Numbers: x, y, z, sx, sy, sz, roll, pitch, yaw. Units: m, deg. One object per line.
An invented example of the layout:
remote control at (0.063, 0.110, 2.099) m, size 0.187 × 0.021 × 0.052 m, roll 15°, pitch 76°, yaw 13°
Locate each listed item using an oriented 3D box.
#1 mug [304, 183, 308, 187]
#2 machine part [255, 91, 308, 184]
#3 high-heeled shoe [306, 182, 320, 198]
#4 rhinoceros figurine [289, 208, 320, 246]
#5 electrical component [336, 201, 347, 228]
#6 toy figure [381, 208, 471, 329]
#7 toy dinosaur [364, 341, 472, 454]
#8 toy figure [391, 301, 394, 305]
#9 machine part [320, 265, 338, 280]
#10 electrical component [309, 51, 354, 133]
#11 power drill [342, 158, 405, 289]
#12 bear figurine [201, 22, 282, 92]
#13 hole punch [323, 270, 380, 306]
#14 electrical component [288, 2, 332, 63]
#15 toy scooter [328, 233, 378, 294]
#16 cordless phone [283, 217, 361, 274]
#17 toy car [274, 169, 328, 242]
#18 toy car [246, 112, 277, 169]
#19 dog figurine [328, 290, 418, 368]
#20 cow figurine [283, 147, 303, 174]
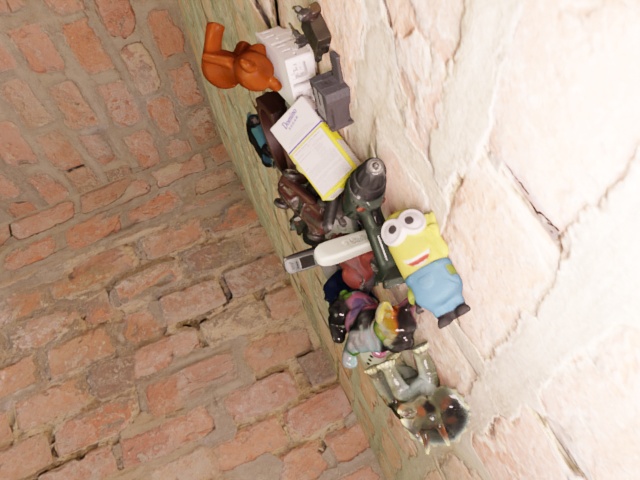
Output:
mug at (-0.053, -0.146, 1.419) m, size 0.110 × 0.081 × 0.107 m, roll 32°, pitch 162°, yaw 22°
machine part at (-0.073, -0.247, 1.284) m, size 0.202 × 0.087 × 0.200 m, roll 51°, pitch 162°, yaw 53°
high-heeled shoe at (0.027, -0.089, 1.261) m, size 0.248 × 0.145 × 0.086 m, roll 22°, pitch -127°, yaw -62°
rhinoceros figurine at (-0.029, -0.051, 1.424) m, size 0.190 × 0.112 × 0.073 m, roll 68°, pitch 176°, yaw -57°
electrical component at (0.047, -0.070, 1.107) m, size 0.021 × 0.063 × 0.094 m, roll 82°, pitch 163°, yaw -58°
toy figure at (0.149, 0.038, 0.777) m, size 0.180 × 0.082 × 0.089 m, roll 62°, pitch 167°, yaw 14°
toy dinosaur at (0.189, 0.322, 1.096) m, size 0.404 × 0.131 × 0.192 m, roll 94°, pitch 152°, yaw -75°
toy figure at (0.150, 0.179, 1.164) m, size 0.064 × 0.058 × 0.154 m, roll 26°, pitch 162°, yaw 4°
machine part at (0.066, 0.120, 1.401) m, size 0.079 × 0.079 × 0.243 m, roll 102°, pitch 145°, yaw -73°
electrical component at (0.018, -0.251, 0.904) m, size 0.075 × 0.048 × 0.119 m, roll 58°, pitch 168°, yaw 39°
power drill at (0.098, -0.023, 0.908) m, size 0.207 × 0.086 × 0.232 m, roll 63°, pitch 171°, yaw 0°
bear figurine at (-0.155, -0.362, 1.076) m, size 0.196 × 0.120 × 0.132 m, roll 12°, pitch 83°, yaw 48°
hole punch at (0.070, 0.115, 1.285) m, size 0.142 × 0.116 × 0.092 m, roll -131°, pitch 29°, yaw -59°
electrical component at (-0.018, -0.344, 0.885) m, size 0.102 × 0.045 × 0.078 m, roll 150°, pitch 98°, yaw -80°
toy scooter at (0.070, 0.042, 1.117) m, size 0.135 × 0.075 × 0.183 m, roll 32°, pitch 159°, yaw 6°
cordless phone at (-0.002, -0.004, 1.175) m, size 0.089 × 0.184 × 0.146 m, roll -117°, pitch 9°, yaw -47°
toy car at (-0.039, -0.077, 1.125) m, size 0.202 × 0.053 × 0.089 m, roll 43°, pitch 126°, yaw 39°
toy car at (-0.135, -0.282, 1.472) m, size 0.162 × 0.103 × 0.109 m, roll 59°, pitch 166°, yaw 19°
dog figurine at (0.107, 0.145, 1.038) m, size 0.192 × 0.108 × 0.219 m, roll 69°, pitch 151°, yaw 29°
cow figurine at (-0.017, -0.191, 1.143) m, size 0.068 × 0.098 × 0.167 m, roll 58°, pitch -173°, yaw 18°
